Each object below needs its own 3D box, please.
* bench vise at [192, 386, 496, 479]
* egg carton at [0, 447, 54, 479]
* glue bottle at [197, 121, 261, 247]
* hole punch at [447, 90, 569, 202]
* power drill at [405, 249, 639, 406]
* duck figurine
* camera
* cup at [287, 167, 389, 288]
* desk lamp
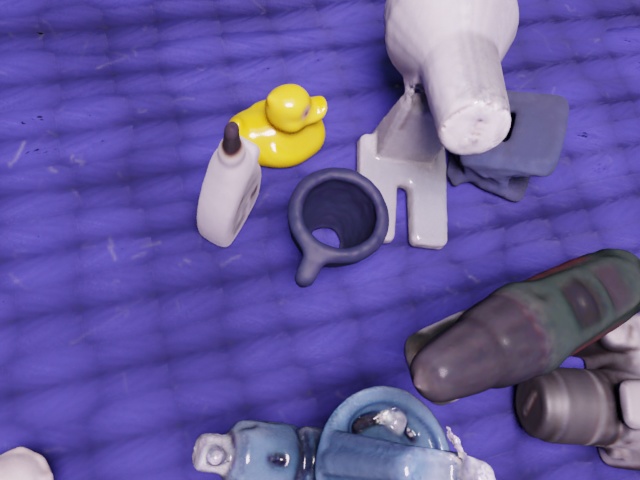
[{"bbox_3d":[0.018,0.174,0.411,0.208,0.219,0.121,-9,72,-13],"label":"bench vise"},{"bbox_3d":[-0.262,0.230,0.419,0.150,0.069,0.107,-26,77,-18],"label":"egg carton"},{"bbox_3d":[-0.078,-0.055,0.501,0.037,0.173,0.078,27,68,1],"label":"glue bottle"},{"bbox_3d":[0.200,-0.108,0.616,0.101,0.091,0.109,21,68,-2],"label":"hole punch"},{"bbox_3d":[0.148,0.082,0.474,0.230,0.208,0.075,-22,76,-17],"label":"power drill"},{"bbox_3d":[-0.040,-0.123,0.579,0.105,0.086,0.077,-8,72,-13],"label":"duck figurine"},{"bbox_3d":[0.261,0.138,0.533,0.137,0.100,0.143,5,70,-8],"label":"camera"},{"bbox_3d":[0.005,0.002,0.538,0.091,0.095,0.118,27,68,0],"label":"cup"},{"bbox_3d":[0.109,-0.122,0.538,0.118,0.213,0.203,5,70,-8],"label":"desk lamp"}]
